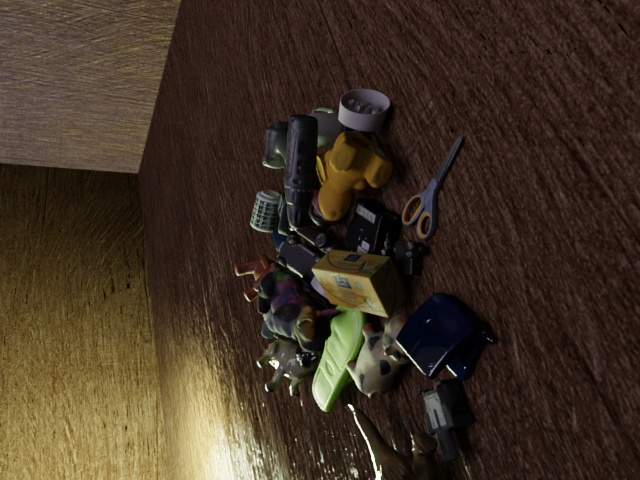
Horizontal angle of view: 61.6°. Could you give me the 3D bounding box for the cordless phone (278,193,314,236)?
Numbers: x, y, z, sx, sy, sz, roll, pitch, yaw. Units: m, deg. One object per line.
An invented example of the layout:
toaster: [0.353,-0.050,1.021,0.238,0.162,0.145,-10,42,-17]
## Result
cordless phone: [-0.071,-0.104,1.391,0.184,0.089,0.146,-119,39,-60]

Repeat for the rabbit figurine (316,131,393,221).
rabbit figurine: [0.041,-0.126,1.067,0.173,0.122,0.162,-68,29,24]

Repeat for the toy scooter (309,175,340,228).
toy scooter: [0.015,-0.126,1.228,0.135,0.075,0.184,-39,66,20]

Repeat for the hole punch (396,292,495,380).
hole punch: [0.197,0.155,0.872,0.142,0.092,0.115,51,128,55]

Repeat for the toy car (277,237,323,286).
toy car: [-0.037,0.054,1.306,0.202,0.056,0.073,32,94,47]

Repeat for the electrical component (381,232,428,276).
electrical component: [0.155,0.027,0.996,0.102,0.045,0.078,16,102,61]

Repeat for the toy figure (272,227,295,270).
toy figure: [-0.079,0.027,1.419,0.155,0.058,0.064,61,146,35]

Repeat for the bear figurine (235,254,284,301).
bear figurine: [-0.152,0.113,1.450,0.196,0.132,0.120,-133,23,-76]

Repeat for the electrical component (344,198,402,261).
electrical component: [0.103,-0.006,1.081,0.115,0.058,0.134,46,128,56]

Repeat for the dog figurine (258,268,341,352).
dog figurine: [-0.045,0.146,1.166,0.219,0.108,0.191,-20,76,59]

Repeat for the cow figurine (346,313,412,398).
cow figurine: [0.125,0.216,1.004,0.127,0.085,0.194,-116,41,-50]

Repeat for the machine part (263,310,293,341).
machine part: [-0.099,0.203,1.384,0.243,0.079,0.079,-167,80,-78]

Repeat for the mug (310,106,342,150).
mug: [0.008,-0.259,1.217,0.081,0.107,0.109,-37,59,54]

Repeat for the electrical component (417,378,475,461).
electrical component: [0.211,0.292,0.878,0.074,0.048,0.119,-53,45,48]

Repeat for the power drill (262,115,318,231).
power drill: [-0.066,-0.160,1.147,0.207,0.086,0.231,-122,36,-62]

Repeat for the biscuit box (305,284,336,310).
biscuit box: [-0.011,0.155,1.281,0.203,0.059,0.062,24,111,59]

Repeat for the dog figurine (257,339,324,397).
dog figurine: [-0.055,0.275,1.341,0.190,0.121,0.172,-52,46,27]

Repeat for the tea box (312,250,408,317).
tea box: [0.074,0.080,1.031,0.170,0.068,0.098,5,130,53]

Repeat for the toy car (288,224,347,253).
toy car: [-0.003,-0.004,1.243,0.053,0.089,0.202,-54,33,-1]

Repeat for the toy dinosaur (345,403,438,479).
toy dinosaur: [0.148,0.419,0.885,0.472,0.105,0.198,-122,23,-48]
